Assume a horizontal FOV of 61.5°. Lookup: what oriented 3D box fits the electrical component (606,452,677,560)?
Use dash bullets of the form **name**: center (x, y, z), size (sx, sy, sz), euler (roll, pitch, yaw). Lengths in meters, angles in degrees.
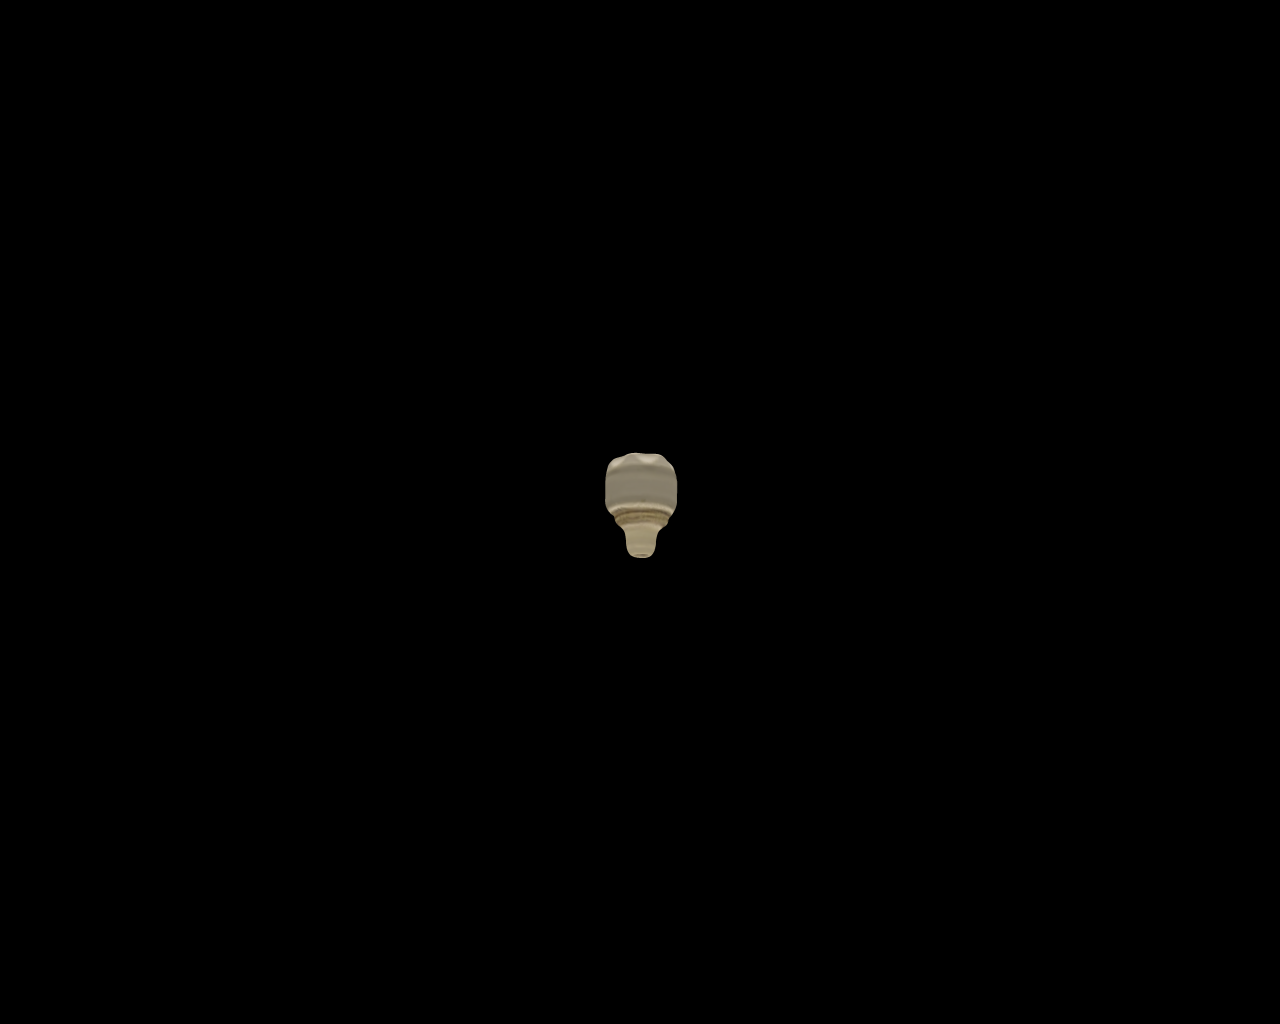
- **electrical component**: center (0.001, -0.003, 0.650), size (0.043, 0.062, 0.043), euler (0, -15, 0)
